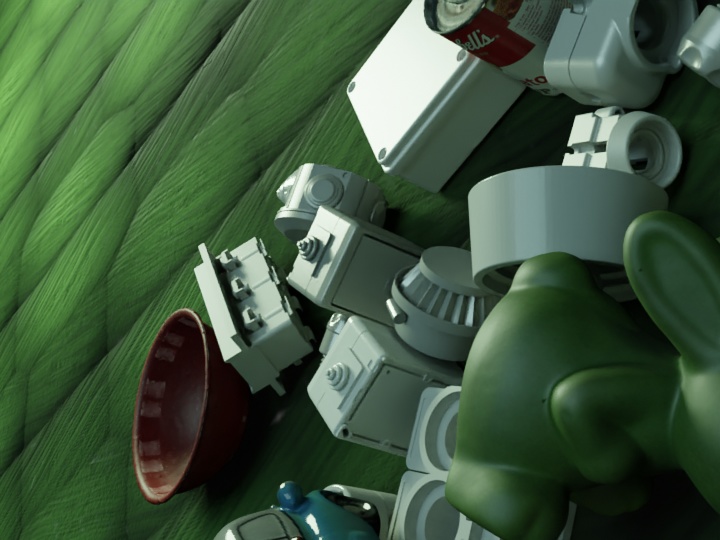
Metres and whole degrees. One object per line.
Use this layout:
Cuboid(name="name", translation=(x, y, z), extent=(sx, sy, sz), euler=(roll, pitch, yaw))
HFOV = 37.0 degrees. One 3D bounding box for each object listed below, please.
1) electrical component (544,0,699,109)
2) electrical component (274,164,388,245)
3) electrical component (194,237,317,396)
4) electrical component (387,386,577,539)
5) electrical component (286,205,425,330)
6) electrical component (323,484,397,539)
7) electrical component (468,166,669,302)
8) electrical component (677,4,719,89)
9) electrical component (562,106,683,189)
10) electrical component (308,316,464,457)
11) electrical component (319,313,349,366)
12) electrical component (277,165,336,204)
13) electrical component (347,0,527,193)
Cuboid(name="electrical component", translation=(0.159, -0.146, 0.638), extent=(0.059, 0.054, 0.095), euler=(20, 88, 57))
Cuboid(name="electrical component", translation=(-0.020, -0.041, 0.810), extent=(0.080, 0.080, 0.051), euler=(-2, 65, 54))
Cuboid(name="electrical component", translation=(-0.085, 0.032, 0.866), extent=(0.063, 0.078, 0.121), euler=(-32, 40, 3))
Cuboid(name="electrical component", translation=(0.063, 0.146, 0.600), extent=(0.089, 0.062, 0.150), euler=(-2, 70, 54))
Cuboid(name="electrical component", translation=(0.000, 0.000, 0.741), extent=(0.061, 0.096, 0.061), euler=(33, 99, 55))
Cuboid(name="electrical component", translation=(-0.002, 0.167, 0.692), extent=(0.055, 0.047, 0.055), euler=(-31, 48, 42))
Cuboid(name="electrical component", translation=(0.111, -0.010, 0.584), extent=(0.108, 0.108, 0.060), euler=(-15, 66, 51))
Cuboid(name="electrical component", translation=(0.203, -0.129, 0.575), extent=(0.062, 0.043, 0.043), euler=(-55, 35, 17))
Cuboid(name="electrical component", translation=(0.149, -0.064, 0.614), extent=(0.055, 0.048, 0.066), euler=(1, 72, 63))
Cuboid(name="electrical component", translation=(0.013, 0.072, 0.680), extent=(0.061, 0.096, 0.061), euler=(-59, 34, 14))
Cuboid(name="electrical component", translation=(-0.014, 0.063, 0.781), extent=(0.035, 0.035, 0.061), euler=(23, 93, 57))
Cuboid(name="electrical component", translation=(-0.044, -0.065, 0.891), extent=(0.078, 0.040, 0.040), euler=(1, 72, 55))
Cuboid(name="electrical component", translation=(0.052, -0.131, 0.779), extent=(0.108, 0.056, 0.108), euler=(-50, 37, 25))
